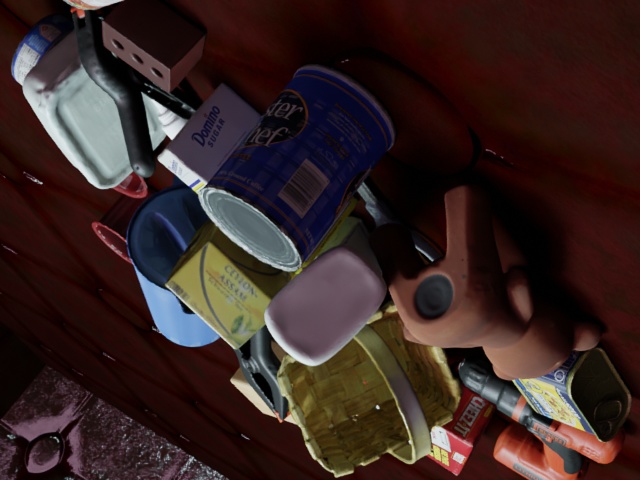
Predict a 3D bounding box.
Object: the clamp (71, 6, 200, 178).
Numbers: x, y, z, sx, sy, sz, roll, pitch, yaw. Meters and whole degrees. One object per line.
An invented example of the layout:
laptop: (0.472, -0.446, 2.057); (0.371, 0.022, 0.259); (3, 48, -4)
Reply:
clamp: (-0.176, -0.157, 1.030); (0.039, 0.120, 0.171); (-13, 111, 28)

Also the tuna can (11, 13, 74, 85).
tuna can: (-0.279, -0.191, 1.106); (0.034, 0.086, 0.086); (36, 160, 8)

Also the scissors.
scissors: (0.049, -0.025, 1.028); (0.201, 0.016, 0.096); (45, 159, -19)

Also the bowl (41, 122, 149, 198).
bowl: (-0.253, -0.122, 1.258); (0.162, 0.055, 0.162); (32, 160, 13)

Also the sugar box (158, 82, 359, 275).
sugar box: (-0.059, -0.057, 1.024); (0.176, 0.093, 0.048); (41, 159, -8)

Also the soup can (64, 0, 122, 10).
soup can: (-0.172, -0.228, 0.871); (0.068, 0.068, 0.102); (48, 157, -28)

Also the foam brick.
foam brick: (-0.150, -0.181, 0.962); (0.078, 0.051, 0.053); (36, 161, 3)

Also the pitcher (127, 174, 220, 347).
pitcher: (-0.155, 0.032, 1.282); (0.145, 0.149, 0.243); (37, 159, 11)

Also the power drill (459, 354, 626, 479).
power drill: (0.234, 0.206, 1.170); (0.185, 0.057, 0.187); (29, 159, 20)

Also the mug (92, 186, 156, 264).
mug: (-0.233, -0.016, 1.422); (0.117, 0.081, 0.093); (32, 160, 16)

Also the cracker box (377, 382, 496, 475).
cracker box: (0.107, 0.193, 1.338); (0.214, 0.072, 0.164); (31, 160, 14)

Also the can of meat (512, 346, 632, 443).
can of meat: (0.236, 0.137, 1.017); (0.084, 0.057, 0.102); (15, 150, 51)

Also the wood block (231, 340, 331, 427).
wood block: (-0.031, 0.216, 1.588); (0.090, 0.090, 0.206); (48, 158, -25)

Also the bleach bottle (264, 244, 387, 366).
bleach bottle: (0.007, 0.066, 0.970); (0.068, 0.102, 0.251); (46, 175, 6)

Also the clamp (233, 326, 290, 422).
clamp: (-0.082, 0.157, 1.446); (0.165, 0.036, 0.210); (-4, 118, 57)

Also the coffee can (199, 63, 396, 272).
coffee can: (-0.017, -0.060, 0.878); (0.103, 0.140, 0.103); (32, 160, 13)
